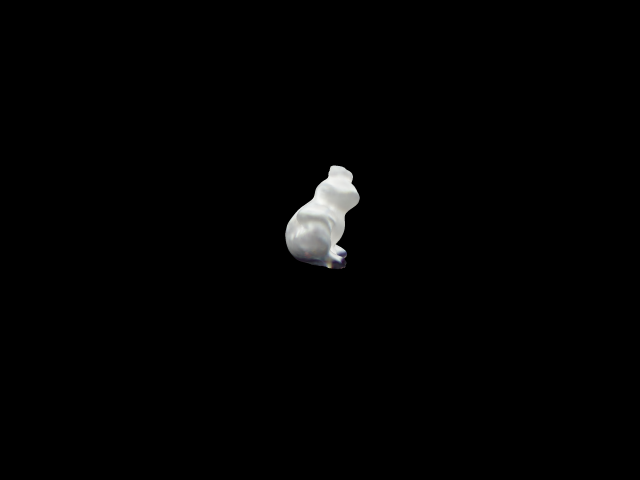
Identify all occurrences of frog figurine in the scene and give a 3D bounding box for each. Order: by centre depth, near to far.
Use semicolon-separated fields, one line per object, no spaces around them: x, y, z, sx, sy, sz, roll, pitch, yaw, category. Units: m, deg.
0.003;-0.043;0.850;0.123;0.158;0.138;3;9;22;frog figurine
